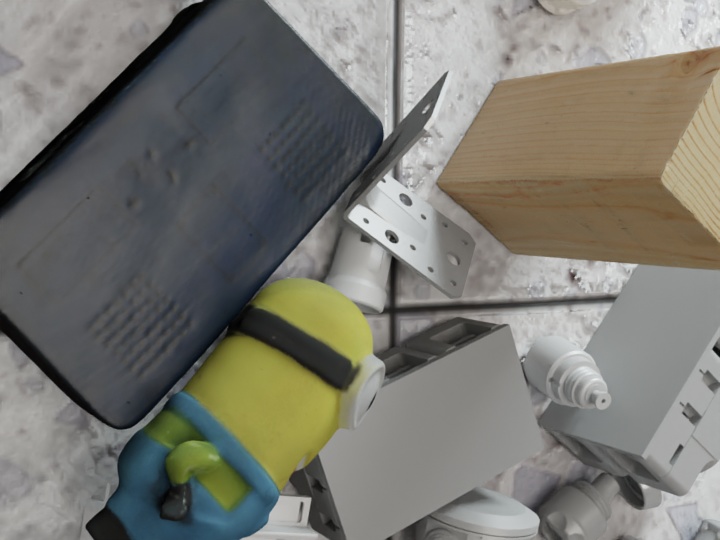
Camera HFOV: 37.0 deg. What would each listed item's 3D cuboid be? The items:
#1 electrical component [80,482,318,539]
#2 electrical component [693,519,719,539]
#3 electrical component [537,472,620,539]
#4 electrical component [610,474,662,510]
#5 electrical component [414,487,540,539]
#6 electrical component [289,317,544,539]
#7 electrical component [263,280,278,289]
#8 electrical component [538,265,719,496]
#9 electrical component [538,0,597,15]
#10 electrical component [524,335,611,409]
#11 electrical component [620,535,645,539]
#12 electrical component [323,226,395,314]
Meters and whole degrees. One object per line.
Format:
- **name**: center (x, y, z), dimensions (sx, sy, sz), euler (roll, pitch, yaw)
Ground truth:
- **electrical component**: center (-0.095, 0.162, 0.615), dimensions (0.121, 0.063, 0.078), euler (10, 89, -29)
- **electrical component**: center (0.273, 0.228, 0.833), dimensions (0.048, 0.048, 0.062), euler (42, 81, -24)
- **electrical component**: center (0.159, 0.170, 0.766), dimensions (0.062, 0.043, 0.043), euler (-38, 110, -23)
- **electrical component**: center (0.218, 0.145, 0.791), dimensions (0.055, 0.066, 0.048), euler (-26, 71, -17)
- **electrical component**: center (0.073, 0.174, 0.700), dimensions (0.080, 0.080, 0.051), euler (8, 95, -29)
- **electrical component**: center (0.030, 0.099, 0.680), dimensions (0.150, 0.062, 0.089), euler (-23, 104, -25)
- **electrical component**: center (-0.036, 0.029, 0.642), dimensions (0.045, 0.055, 0.045), euler (-2, 95, -29)
- **electrical component**: center (0.224, 0.059, 0.759), dimensions (0.060, 0.105, 0.186), euler (43, 74, -25)
- **electrical component**: center (0.150, -0.199, 0.723), dimensions (0.048, 0.062, 0.048), euler (-2, 94, -29)
- **electrical component**: center (0.145, 0.074, 0.736), dimensions (0.040, 0.078, 0.040), euler (-7, 110, -20)
- **electrical component**: center (0.212, 0.259, 0.765), dimensions (0.056, 0.109, 0.108), euler (-9, 98, -25)
- **electrical component**: center (0.000, 0.000, 0.670), dimensions (0.040, 0.040, 0.046), euler (20, 78, -28)
